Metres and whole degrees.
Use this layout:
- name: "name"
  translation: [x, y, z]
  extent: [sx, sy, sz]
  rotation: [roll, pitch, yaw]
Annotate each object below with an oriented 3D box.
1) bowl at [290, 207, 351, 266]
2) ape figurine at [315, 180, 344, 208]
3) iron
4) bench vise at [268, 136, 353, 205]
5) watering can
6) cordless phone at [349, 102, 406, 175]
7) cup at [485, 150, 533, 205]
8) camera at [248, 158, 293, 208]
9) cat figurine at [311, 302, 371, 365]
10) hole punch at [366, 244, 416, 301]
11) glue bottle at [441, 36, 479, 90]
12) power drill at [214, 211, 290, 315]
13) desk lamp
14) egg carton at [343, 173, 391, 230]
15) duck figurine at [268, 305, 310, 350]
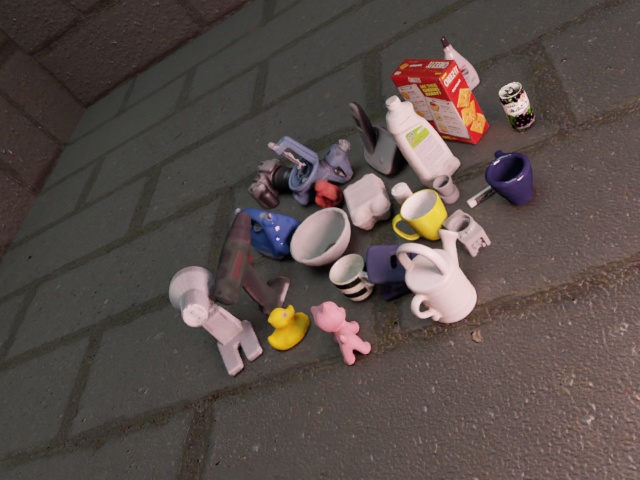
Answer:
- name: "bowl"
  translation: [0.013, 0.005, 1.408]
  extent: [0.167, 0.075, 0.167]
  rotation: [-24, 41, 22]
- name: "ape figurine"
  translation: [0.017, -0.123, 1.516]
  extent: [0.076, 0.092, 0.077]
  rotation: [-50, 38, -11]
- name: "iron"
  translation: [-0.162, -0.041, 1.552]
  extent: [0.257, 0.142, 0.119]
  rotation: [13, 63, 47]
- name: "bench vise"
  translation: [-0.028, -0.223, 1.548]
  extent: [0.207, 0.220, 0.121]
  rotation: [-44, 37, -3]
- name: "watering can"
  translation: [0.212, 0.059, 1.078]
  extent: [0.100, 0.195, 0.173]
  rotation: [-14, 45, 32]
- name: "cordless phone"
  translation: [0.139, -0.266, 1.472]
  extent: [0.094, 0.186, 0.147]
  rotation: [-44, 37, -3]
- name: "cup"
  translation: [0.395, -0.126, 1.182]
  extent: [0.091, 0.095, 0.117]
  rotation: [-28, 39, 18]
- name: "camera"
  translation: [-0.128, -0.176, 1.689]
  extent: [0.136, 0.101, 0.143]
  rotation: [12, 62, 47]
- name: "cat figurine"
  translation: [0.034, 0.179, 1.182]
  extent: [0.067, 0.118, 0.127]
  rotation: [-39, 37, 3]
- name: "hole punch"
  translation: [0.157, 0.056, 1.216]
  extent: [0.101, 0.091, 0.108]
  rotation: [-23, 41, 23]
- name: "glue bottle"
  translation: [0.350, -0.454, 1.482]
  extent: [0.078, 0.174, 0.037]
  rotation: [-43, 37, -2]
- name: "power drill"
  translation: [-0.166, 0.075, 1.386]
  extent: [0.075, 0.209, 0.230]
  rotation: [-11, 47, 34]
- name: "desk lamp"
  translation: [-0.256, 0.181, 1.356]
  extent: [0.118, 0.214, 0.202]
  rotation: [-41, 37, 1]
- name: "egg carton"
  translation: [0.118, -0.096, 1.419]
  extent: [0.107, 0.070, 0.150]
  rotation: [-32, 38, 13]
- name: "duck figurine"
  translation: [-0.085, 0.193, 1.299]
  extent: [0.104, 0.086, 0.077]
  rotation: [-44, 37, -3]
